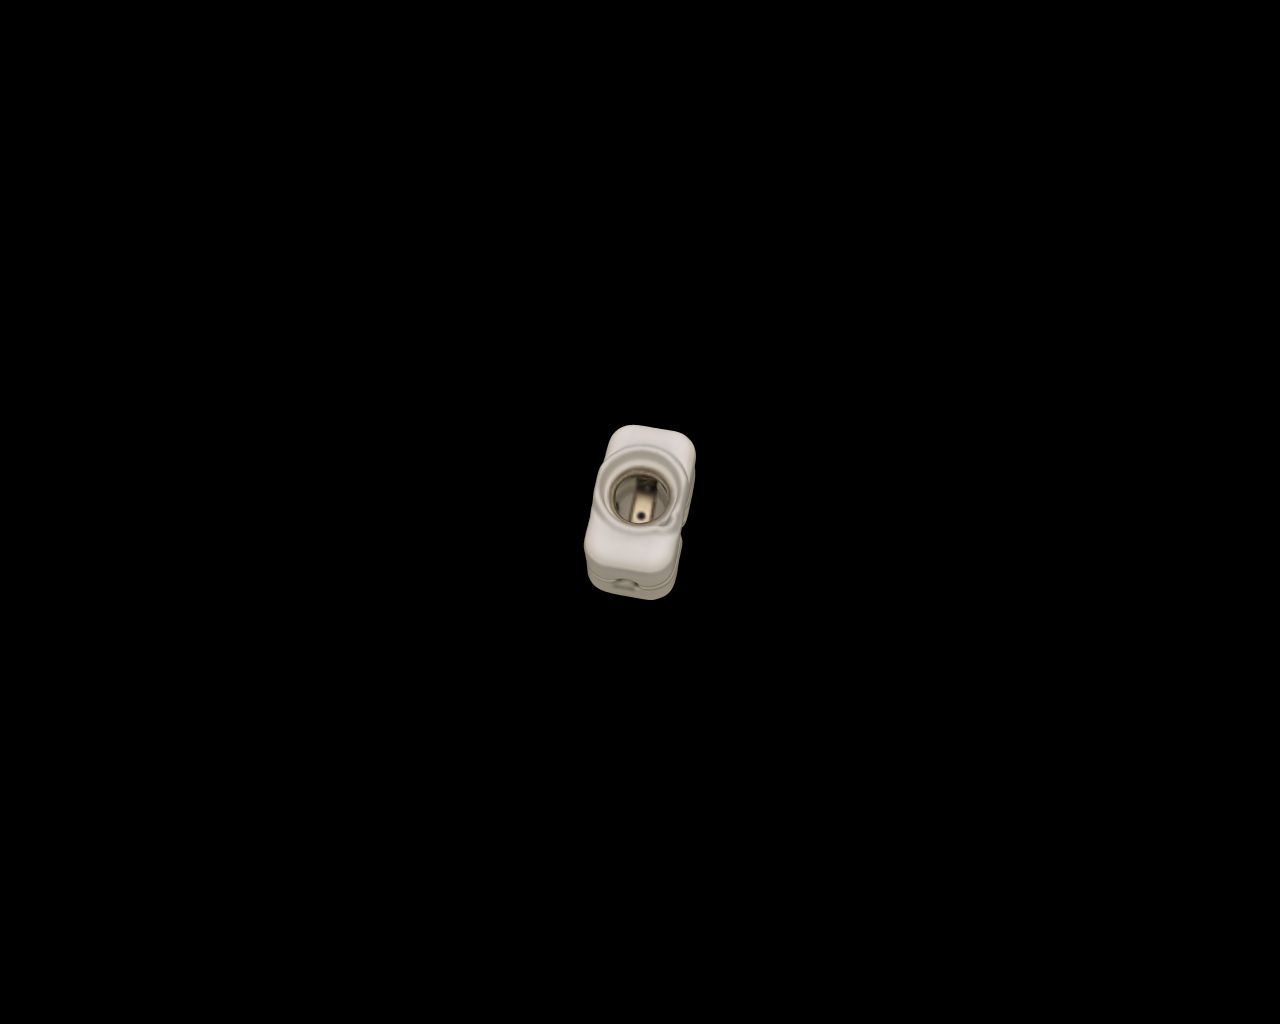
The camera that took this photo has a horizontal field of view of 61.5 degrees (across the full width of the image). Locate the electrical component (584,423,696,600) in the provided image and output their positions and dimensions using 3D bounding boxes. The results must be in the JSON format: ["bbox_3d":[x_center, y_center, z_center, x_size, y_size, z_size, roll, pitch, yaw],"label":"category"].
[{"bbox_3d":[0.001,-0.003,0.650,0.054,0.095,0.059,11,-24,5],"label":"electrical component"}]
